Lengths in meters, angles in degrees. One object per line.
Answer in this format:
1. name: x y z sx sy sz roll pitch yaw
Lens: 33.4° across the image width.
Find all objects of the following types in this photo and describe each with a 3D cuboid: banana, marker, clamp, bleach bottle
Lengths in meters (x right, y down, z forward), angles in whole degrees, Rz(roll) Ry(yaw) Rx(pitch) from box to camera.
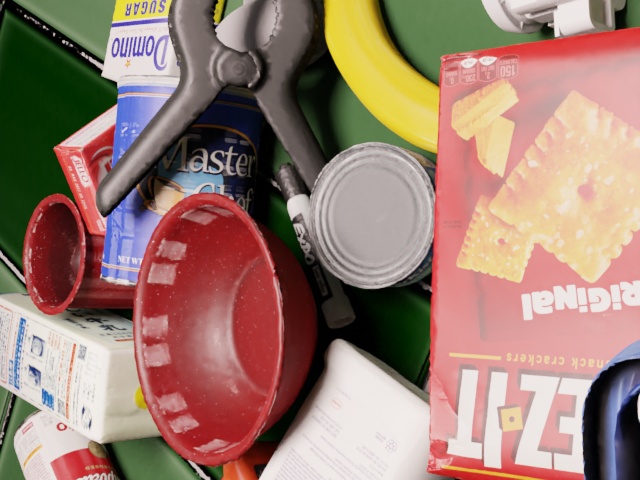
1. banana: 0.047 -0.106 0.643 0.070 0.037 0.198 -50 53 33
2. marker: -0.005 0.001 0.703 0.020 0.020 0.121 -40 59 37
3. clamp: -0.041 -0.100 0.672 0.036 0.164 0.210 -122 45 -83
4. bleach bottle: -0.018 0.187 0.607 0.103 0.068 0.251 34 91 43

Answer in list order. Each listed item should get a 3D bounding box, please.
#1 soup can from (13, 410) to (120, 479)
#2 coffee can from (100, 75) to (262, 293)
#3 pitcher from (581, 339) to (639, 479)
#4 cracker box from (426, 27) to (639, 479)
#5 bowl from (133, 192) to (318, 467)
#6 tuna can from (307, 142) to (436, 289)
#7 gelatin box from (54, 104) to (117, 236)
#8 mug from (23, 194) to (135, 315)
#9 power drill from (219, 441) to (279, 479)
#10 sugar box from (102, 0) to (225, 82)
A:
1. soup can: -0.201 0.191 0.863 0.069 0.068 0.102 -57 49 28
2. coffee can: -0.095 -0.038 0.743 0.103 0.102 0.140 7 92 47
3. pitcher: 0.185 0.144 0.373 0.149 0.145 0.243 -118 22 -73
4. cracker box: 0.135 0.012 0.500 0.164 0.071 0.214 0 86 38
5. bowl: -0.050 0.052 0.643 0.162 0.055 0.162 -2 88 51
6. tuna can: 0.037 -0.014 0.633 0.086 0.033 0.086 -1 87 31
7. gelatin box: -0.146 -0.056 0.787 0.030 0.089 0.073 4 124 32
8. mug: -0.182 0.019 0.847 0.117 0.081 0.093 -40 59 38
9. power drill: -0.066 0.236 0.722 0.188 0.057 0.184 -44 59 35
10. sugar box: -0.113 -0.199 0.817 0.093 0.048 0.176 26 104 45
